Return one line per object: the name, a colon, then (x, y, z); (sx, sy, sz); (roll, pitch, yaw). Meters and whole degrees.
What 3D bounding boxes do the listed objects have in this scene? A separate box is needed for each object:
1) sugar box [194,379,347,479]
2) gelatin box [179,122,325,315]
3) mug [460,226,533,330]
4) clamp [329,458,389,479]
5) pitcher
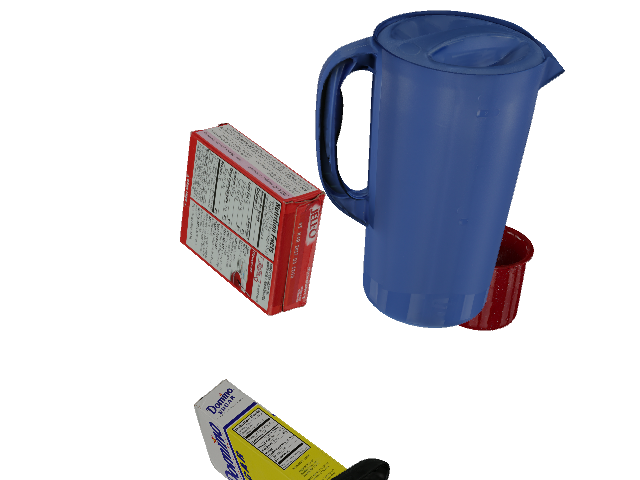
sugar box: (-0.030, 0.199, 0.900); (0.176, 0.093, 0.048); (27, 52, 36)
gelatin box: (-0.039, -0.012, 0.587); (0.030, 0.073, 0.089); (-19, 42, -38)
mug: (0.161, 0.032, 1.094); (0.093, 0.081, 0.117); (-6, 31, -15)
clamp: (-0.040, 0.197, 0.661); (0.210, 0.036, 0.164); (-2, 28, 2)
pitcher: (0.087, -0.054, 0.861); (0.149, 0.243, 0.144); (25, 37, 30)
